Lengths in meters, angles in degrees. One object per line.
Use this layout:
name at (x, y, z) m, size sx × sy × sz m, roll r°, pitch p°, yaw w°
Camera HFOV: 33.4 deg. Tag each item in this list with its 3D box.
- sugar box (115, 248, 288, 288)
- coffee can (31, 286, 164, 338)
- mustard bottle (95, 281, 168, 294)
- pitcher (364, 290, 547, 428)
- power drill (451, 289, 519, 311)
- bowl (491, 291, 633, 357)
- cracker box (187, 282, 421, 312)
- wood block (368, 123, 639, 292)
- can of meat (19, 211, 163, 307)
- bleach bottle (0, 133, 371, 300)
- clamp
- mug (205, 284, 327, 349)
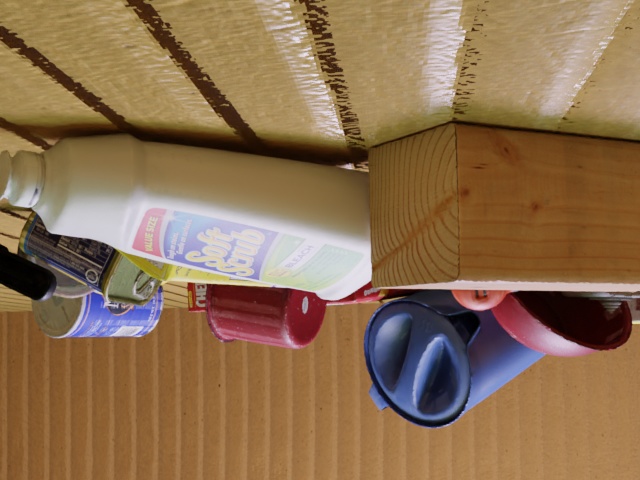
sugar box at (-0.072, -0.004, 0.786) m, size 0.093 × 0.048 × 0.175 m, roll 33°, pitch -161°, yaw 36°
coffee can at (-0.292, 0.077, 1.407) m, size 0.103 × 0.103 × 0.140 m, roll -6°, pitch 173°, yaw 38°
mustard bottle at (-0.225, 0.035, 1.223) m, size 0.096 × 0.058 × 0.192 m, roll -5°, pitch 175°, yaw -17°
pitcher at (0.164, 0.100, 1.128) m, size 0.149 × 0.145 × 0.242 m, roll 11°, pitch -159°, yaw 41°
power drill at (0.195, 0.004, 0.875) m, size 0.188 × 0.057 × 0.184 m, roll -8°, pitch -164°, yaw 9°
bowl at (0.210, 0.054, 0.999) m, size 0.161 × 0.162 × 0.055 m, roll 3°, pitch 135°, yaw -37°
cracker box at (-0.010, 0.032, 1.132) m, size 0.214 × 0.072 × 0.163 m, roll -5°, pitch 179°, yaw 35°
wood block at (0.142, -0.014, 0.669) m, size 0.205 × 0.090 × 0.091 m, roll 2°, pitch 174°, yaw -30°
can of meat at (-0.173, 0.007, 0.832) m, size 0.084 × 0.057 × 0.102 m, roll 26°, pitch 179°, yaw 13°
bleach bottle at (-0.073, -0.017, 0.651) m, size 0.250 × 0.068 × 0.103 m, roll 8°, pitch 151°, yaw -33°
clamp at (-0.305, -0.001, 0.857) m, size 0.164 × 0.036 × 0.210 m, roll 24°, pitch 176°, yaw -23°
mug at (-0.041, 0.047, 0.984) m, size 0.082 × 0.093 × 0.117 m, roll 8°, pitch -139°, yaw 28°
